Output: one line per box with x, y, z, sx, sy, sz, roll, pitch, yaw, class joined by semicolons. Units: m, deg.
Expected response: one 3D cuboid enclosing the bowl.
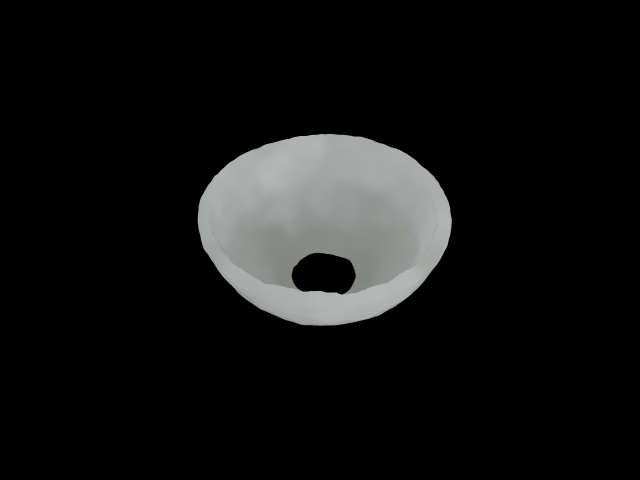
0.004;0.001;0.400;0.167;0.075;0.167;0;45;0;bowl
